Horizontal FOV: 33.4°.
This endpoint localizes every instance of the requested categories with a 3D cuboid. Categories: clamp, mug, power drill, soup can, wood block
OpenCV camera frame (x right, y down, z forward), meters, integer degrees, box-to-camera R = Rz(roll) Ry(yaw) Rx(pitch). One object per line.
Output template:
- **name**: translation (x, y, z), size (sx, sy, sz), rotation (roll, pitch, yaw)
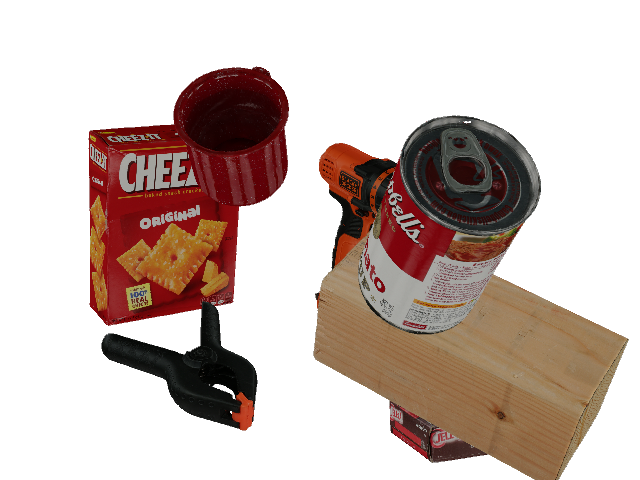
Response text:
- **clamp**: translation (-0.106, 0.110, 0.975), size (0.120, 0.039, 0.172), rotation (-31, 46, -35)
- **mug**: translation (-0.066, -0.092, 0.892), size (0.093, 0.117, 0.081), rotation (12, -32, 11)
- **power drill**: translation (0.059, 0.010, 1.086), size (0.057, 0.188, 0.185), rotation (-9, 28, -32)
- **soup can**: translation (0.061, -0.005, 0.537), size (0.068, 0.068, 0.102), rotation (0, -32, -12)
- **wood block**: translation (0.106, 0.081, 0.796), size (0.206, 0.091, 0.090), rotation (27, 47, 21)

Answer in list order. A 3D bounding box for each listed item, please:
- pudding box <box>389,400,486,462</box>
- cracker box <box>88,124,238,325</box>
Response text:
- **pudding box**: translation (0.131, 0.167, 0.980), size (0.113, 0.039, 0.090), rotation (-3, 9, -20)
- **cracker box**: translation (-0.178, -0.021, 1.224), size (0.163, 0.214, 0.072), rotation (-8, 25, -30)
